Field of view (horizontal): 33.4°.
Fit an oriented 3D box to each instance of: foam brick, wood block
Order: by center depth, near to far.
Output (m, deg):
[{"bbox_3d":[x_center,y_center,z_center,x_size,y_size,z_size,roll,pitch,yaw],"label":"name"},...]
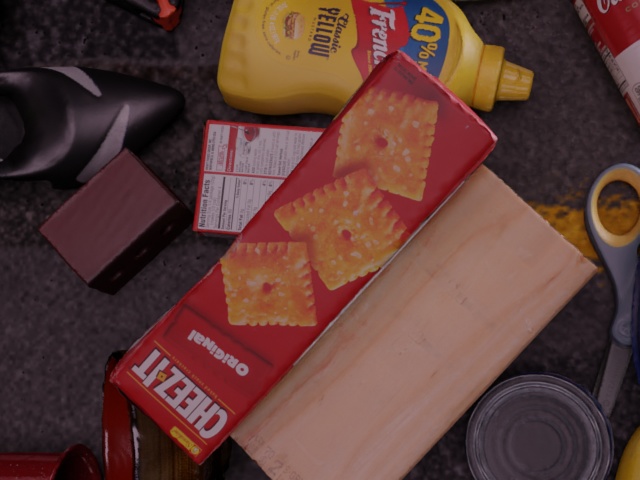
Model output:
[{"bbox_3d":[0.053,0.067,0.624,0.090,0.091,0.206,44,87,10],"label":"wood block"},{"bbox_3d":[-0.128,-0.010,0.674,0.078,0.053,0.051,-43,80,-2],"label":"foam brick"}]

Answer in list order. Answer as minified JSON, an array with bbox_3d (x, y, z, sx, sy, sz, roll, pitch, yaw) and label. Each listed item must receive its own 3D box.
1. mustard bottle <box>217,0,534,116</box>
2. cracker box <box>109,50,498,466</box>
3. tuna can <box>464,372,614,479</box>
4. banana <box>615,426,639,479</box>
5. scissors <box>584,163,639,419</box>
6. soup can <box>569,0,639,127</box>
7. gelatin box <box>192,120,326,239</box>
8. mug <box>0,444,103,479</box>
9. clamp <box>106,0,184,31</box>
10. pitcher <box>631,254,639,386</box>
[{"bbox_3d":[0.038,-0.115,0.672,0.191,0.058,0.096,12,77,7],"label":"mustard bottle"},{"bbox_3d":[-0.004,0.001,0.575,0.072,0.164,0.214,43,100,0],"label":"cracker box"},{"bbox_3d":[0.129,0.120,0.628,0.086,0.033,0.086,-2,82,16],"label":"tuna can"},{"bbox_3d":[0.205,0.183,0.616,0.069,0.037,0.198,-1,81,8],"label":"banana"},{"bbox_3d":[0.175,0.038,0.654,0.096,0.016,0.201,35,86,10],"label":"scissors"},{"bbox_3d":[0.206,-0.122,0.651,0.068,0.068,0.102,-26,80,1],"label":"soup can"},{"bbox_3d":[-0.033,-0.035,0.681,0.089,0.030,0.073,5,83,6],"label":"gelatin box"},{"bbox_3d":[-0.181,0.179,0.638,0.081,0.093,0.117,-2,115,10],"label":"mug"},{"bbox_3d":[-0.130,-0.225,0.717,0.120,0.039,0.171,-37,86,2],"label":"clamp"},{"bbox_3d":[0.304,0.031,0.583,0.243,0.145,0.149,5,106,-2],"label":"pitcher"}]
